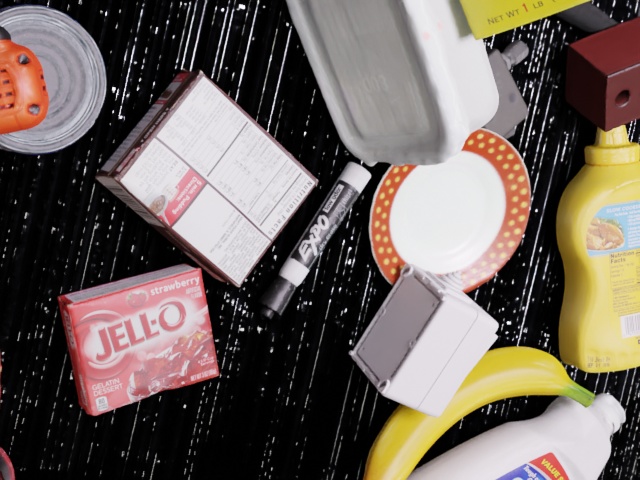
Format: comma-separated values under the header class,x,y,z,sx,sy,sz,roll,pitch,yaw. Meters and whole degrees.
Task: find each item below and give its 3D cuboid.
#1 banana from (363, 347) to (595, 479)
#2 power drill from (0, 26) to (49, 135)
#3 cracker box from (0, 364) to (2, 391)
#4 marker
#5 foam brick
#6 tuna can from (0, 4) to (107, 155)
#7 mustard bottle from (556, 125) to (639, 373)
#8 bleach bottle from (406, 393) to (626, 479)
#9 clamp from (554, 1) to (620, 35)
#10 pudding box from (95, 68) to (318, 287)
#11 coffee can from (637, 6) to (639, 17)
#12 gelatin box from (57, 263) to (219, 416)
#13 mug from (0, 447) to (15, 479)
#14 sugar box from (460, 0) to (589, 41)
class,x,y,z,sx,sy,sz,roll,pitch,yaw
banana,0.107,0.123,0.781,0.197,0.070,0.037,-21,145,-18
power drill,-0.245,-0.131,0.542,0.184,0.057,0.187,-11,101,-8
cracker box,-0.275,0.059,0.506,0.213,0.164,0.072,-7,99,-28
marker,-0.005,0.001,0.725,0.020,0.020,0.121,37,80,-28
foam brick,0.230,-0.126,0.795,0.078,0.051,0.053,-23,136,-11
tuna can,-0.168,-0.092,0.615,0.086,0.034,0.086,-5,100,-28
mustard bottle,0.229,0.001,0.828,0.096,0.058,0.191,-9,103,-21
bleach bottle,0.133,0.185,0.805,0.250,0.068,0.102,-30,111,-24
clamp,0.151,-0.206,0.747,0.209,0.036,0.165,-10,125,-23
pudding box,-0.069,-0.038,0.674,0.113,0.039,0.090,43,76,-29
coffee can,0.328,-0.166,0.807,0.102,0.140,0.103,-5,100,-28
gelatin box,-0.113,0.061,0.670,0.089,0.030,0.073,-15,104,-26
mug,-0.216,0.163,0.606,0.117,0.093,0.081,-46,129,-56
sugar box,0.100,-0.211,0.597,0.048,0.094,0.176,-41,110,-48
